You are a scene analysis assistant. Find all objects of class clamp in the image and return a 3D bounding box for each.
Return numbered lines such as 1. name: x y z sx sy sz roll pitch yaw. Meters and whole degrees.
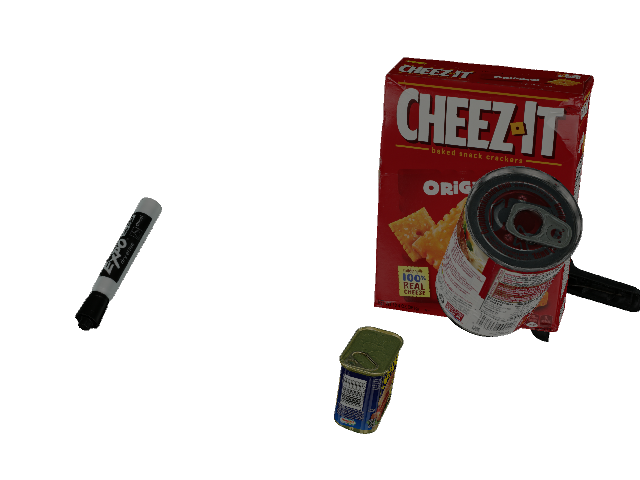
1. clamp: 0.237 0.037 1.067 0.120 0.039 0.171 -6 33 -14

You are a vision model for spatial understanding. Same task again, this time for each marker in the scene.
1. marker: -0.154 0.018 0.815 0.020 0.121 0.020 16 -35 11

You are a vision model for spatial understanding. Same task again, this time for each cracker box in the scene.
1. cracker box: 0.134 -0.037 0.907 0.164 0.214 0.072 8 24 16

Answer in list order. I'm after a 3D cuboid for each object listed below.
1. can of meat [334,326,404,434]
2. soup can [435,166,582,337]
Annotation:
1. can of meat: 0.054 0.160 1.225 0.057 0.084 0.102 14 25 13
2. soup can: 0.111 0.010 0.649 0.068 0.068 0.102 0 -28 -5
